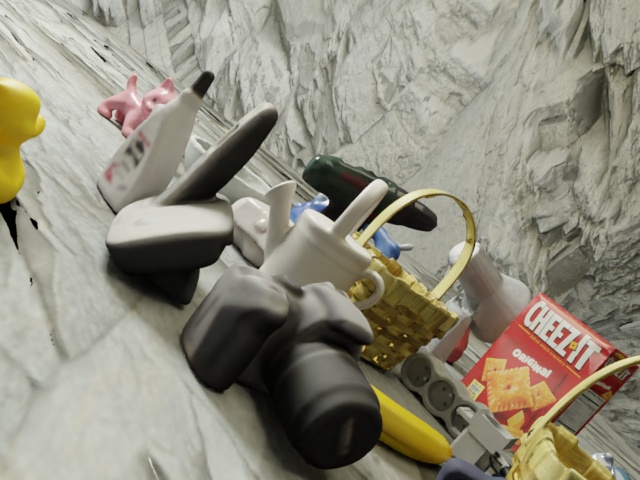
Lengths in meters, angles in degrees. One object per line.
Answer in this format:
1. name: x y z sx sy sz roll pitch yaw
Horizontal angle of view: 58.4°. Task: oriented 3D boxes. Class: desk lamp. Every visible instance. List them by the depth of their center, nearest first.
1. desk lamp: 0.233 0.117 0.960 0.204 0.213 0.117 35 9 -25

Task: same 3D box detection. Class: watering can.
1. watering can: 0.006 0.003 0.667 0.173 0.194 0.101 36 8 -14

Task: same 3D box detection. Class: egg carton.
1. egg carton: -0.066 0.003 0.794 0.150 0.069 0.108 43 9 29

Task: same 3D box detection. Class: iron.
1. iron: 0.038 -0.006 1.045 0.258 0.141 0.119 39 8 6

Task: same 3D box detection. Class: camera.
1. camera: -0.012 0.090 0.432 0.144 0.100 0.136 33 9 -32

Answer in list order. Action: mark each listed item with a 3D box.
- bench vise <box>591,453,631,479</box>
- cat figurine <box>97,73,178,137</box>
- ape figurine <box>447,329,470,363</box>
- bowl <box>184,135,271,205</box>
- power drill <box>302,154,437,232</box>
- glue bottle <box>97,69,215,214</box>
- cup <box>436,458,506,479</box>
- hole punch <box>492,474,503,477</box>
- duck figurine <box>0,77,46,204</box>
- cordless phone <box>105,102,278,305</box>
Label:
1. bench vise: 0.375 0.289 0.607 0.122 0.219 0.206 30 11 -45
2. cat figurine: -0.276 -0.218 0.927 0.127 0.117 0.067 40 8 16
3. ape figurine: 0.266 0.191 1.132 0.078 0.092 0.076 37 8 -8
4. bowl: -0.150 -0.084 0.892 0.167 0.074 0.167 38 8 -6
5. power drill: 0.046 -0.022 0.931 0.230 0.208 0.075 37 8 -11
6. glue bottle: -0.164 -0.106 0.598 0.078 0.173 0.037 44 10 35
7. cup: 0.100 0.199 0.340 0.117 0.095 0.092 40 8 13
8. hole punch: 0.249 0.272 0.609 0.101 0.091 0.109 39 8 6
9. duck figurine: -0.242 -0.079 0.414 0.077 0.086 0.105 39 8 4
10. cordless phone: -0.102 -0.050 0.513 0.094 0.185 0.147 35 8 -22
